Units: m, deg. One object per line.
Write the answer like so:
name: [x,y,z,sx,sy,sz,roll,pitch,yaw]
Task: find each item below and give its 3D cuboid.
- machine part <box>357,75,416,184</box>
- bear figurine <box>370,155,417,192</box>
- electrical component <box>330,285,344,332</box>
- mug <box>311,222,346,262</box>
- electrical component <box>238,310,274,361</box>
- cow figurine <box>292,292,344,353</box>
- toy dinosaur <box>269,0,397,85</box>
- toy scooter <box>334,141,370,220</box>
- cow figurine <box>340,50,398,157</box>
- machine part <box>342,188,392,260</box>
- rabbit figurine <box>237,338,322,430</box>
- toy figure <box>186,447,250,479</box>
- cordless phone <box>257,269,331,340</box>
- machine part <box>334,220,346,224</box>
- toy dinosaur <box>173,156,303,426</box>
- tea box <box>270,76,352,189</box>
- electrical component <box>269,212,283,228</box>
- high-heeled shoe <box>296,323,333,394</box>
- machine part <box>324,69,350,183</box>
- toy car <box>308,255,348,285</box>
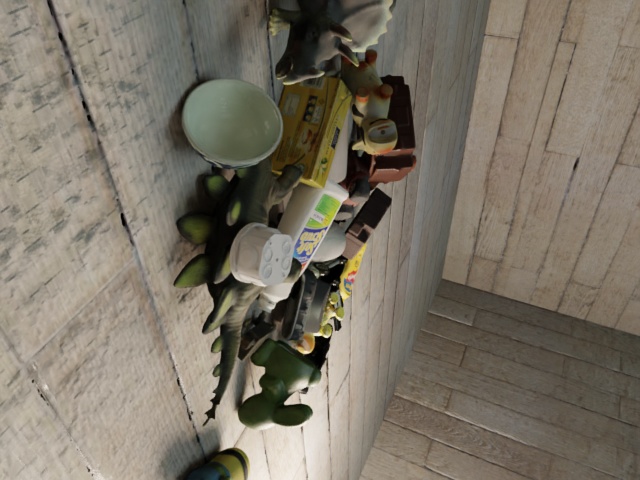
machine part: [0.133,-0.229,1.140,0.201,0.087,0.201,120,-35,-84]
bear figurine: [0.148,-0.182,1.300,0.196,0.132,0.120,-60,144,-47]
electrical component: [0.025,0.162,1.310,0.075,0.048,0.119,-43,131,-55]
mug: [-0.002,-0.003,1.099,0.107,0.081,0.109,-21,126,-58]
electrical component: [-0.122,0.169,0.966,0.078,0.045,0.102,-51,169,28]
cow figurine: [-0.024,0.187,1.193,0.167,0.098,0.068,-44,112,-46]
toy dinosaur: [0.044,-0.348,0.783,0.405,0.192,0.131,-49,151,-48]
toy scooter: [0.056,-0.125,1.118,0.184,0.075,0.135,141,-50,-65]
cow figurine: [0.089,-0.240,0.993,0.127,0.085,0.195,93,-19,-61]
machine part: [0.102,-0.035,1.251,0.179,0.056,0.179,-55,178,-3]
rabbit figurine: [-0.082,0.300,1.052,0.170,0.159,0.121,-56,169,-4]
toy figure: [-0.181,0.424,0.947,0.089,0.082,0.180,-70,158,-4]
cordless phone: [-0.070,0.127,1.046,0.184,0.089,0.146,3,103,-59]
machine part: [0.032,-0.037,1.229,0.084,0.039,0.139,81,28,-66]
toy dinosaur: [-0.119,0.029,0.779,0.198,0.105,0.470,-16,111,-59]
tea box: [-0.021,-0.179,0.879,0.068,0.098,0.169,20,87,-70]
electrical component: [-0.080,0.001,0.973,0.063,0.021,0.093,-48,148,-52]
high-heeled shoe: [-0.019,0.261,1.224,0.145,0.086,0.248,-56,176,-1]
machine part: [0.014,-0.193,0.995,0.079,0.079,0.242,-52,151,-46]
toy car: [0.010,0.077,1.230,0.201,0.056,0.073,-24,134,-64]
